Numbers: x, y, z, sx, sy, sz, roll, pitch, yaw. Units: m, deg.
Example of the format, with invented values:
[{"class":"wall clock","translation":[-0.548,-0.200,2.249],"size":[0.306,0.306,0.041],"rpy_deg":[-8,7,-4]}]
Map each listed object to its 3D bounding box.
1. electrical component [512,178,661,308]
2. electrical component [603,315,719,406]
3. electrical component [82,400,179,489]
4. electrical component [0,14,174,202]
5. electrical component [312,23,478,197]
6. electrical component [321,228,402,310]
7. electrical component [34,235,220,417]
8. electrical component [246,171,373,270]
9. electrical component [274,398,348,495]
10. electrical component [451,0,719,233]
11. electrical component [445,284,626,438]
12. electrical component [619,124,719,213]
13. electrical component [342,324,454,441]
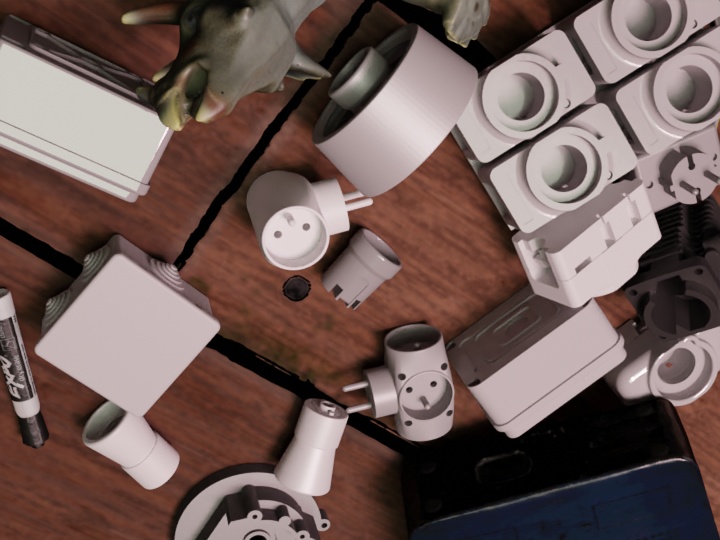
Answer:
[{"class":"electrical component","translation":[0.161,-0.019,0.755],"size":[0.089,0.050,0.055],"rpy_deg":[-37,120,-18]},{"class":"electrical component","translation":[0.238,0.067,0.835],"size":[0.095,0.059,0.053],"rpy_deg":[-36,116,3]},{"class":"electrical component","translation":[-0.161,0.126,0.771],"size":[0.044,0.044,0.065],"rpy_deg":[-37,121,3]},{"class":"electrical component","translation":[-0.171,-0.098,0.635],"size":[0.109,0.108,0.056],"rpy_deg":[24,102,-22]},{"class":"electrical component","translation":[0.015,-0.107,0.681],"size":[0.060,0.108,0.108],"rpy_deg":[39,99,-19]},{"class":"electrical component","translation":[0.000,0.000,0.759],"size":[0.040,0.040,0.046],"rpy_deg":[37,106,-25]},{"class":"electrical component","translation":[-0.157,0.036,0.728],"size":[0.100,0.048,0.099],"rpy_deg":[38,99,-25]},{"class":"electrical component","translation":[-0.032,-0.039,0.712],"size":[0.079,0.077,0.043],"rpy_deg":[-15,115,-7]},{"class":"electrical component","translation":[-0.034,0.129,0.805],"size":[0.044,0.044,0.065],"rpy_deg":[14,103,-19]},{"class":"electrical component","translation":[0.158,-0.118,0.719],"size":[0.186,0.060,0.105],"rpy_deg":[-32,99,1]},{"class":"electrical component","translation":[0.129,0.061,0.795],"size":[0.113,0.078,0.057],"rpy_deg":[-36,113,3]},{"class":"electrical component","translation":[0.229,-0.070,0.765],"size":[0.066,0.076,0.047],"rpy_deg":[-23,116,-4]},{"class":"electrical component","translation":[0.027,0.088,0.799],"size":[0.079,0.044,0.077],"rpy_deg":[-12,115,-9]}]
